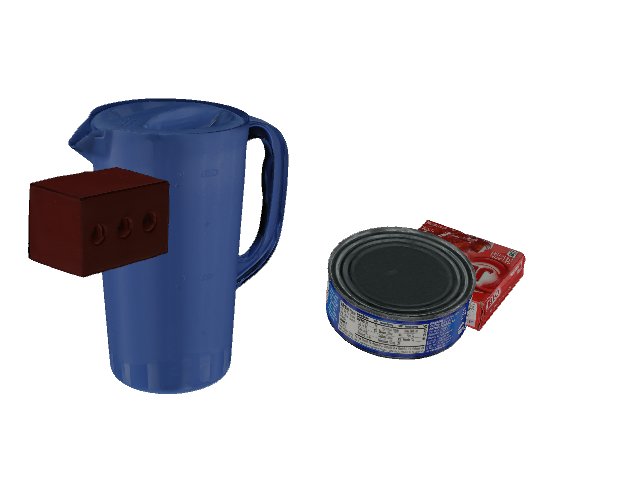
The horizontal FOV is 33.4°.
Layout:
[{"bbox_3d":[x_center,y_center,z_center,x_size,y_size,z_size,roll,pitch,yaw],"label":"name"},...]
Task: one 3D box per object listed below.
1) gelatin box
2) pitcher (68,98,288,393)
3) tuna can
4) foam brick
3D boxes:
[{"bbox_3d":[0.102,0.025,0.827,0.089,0.030,0.073,21,42,28],"label":"gelatin box"},{"bbox_3d":[-0.120,0.003,0.924,0.149,0.243,0.144,9,21,17],"label":"pitcher"},{"bbox_3d":[0.046,0.030,0.622,0.086,0.034,0.086,3,36,-2],"label":"tuna can"},{"bbox_3d":[-0.145,-0.014,0.699,0.051,0.053,0.078,17,22,34],"label":"foam brick"}]
